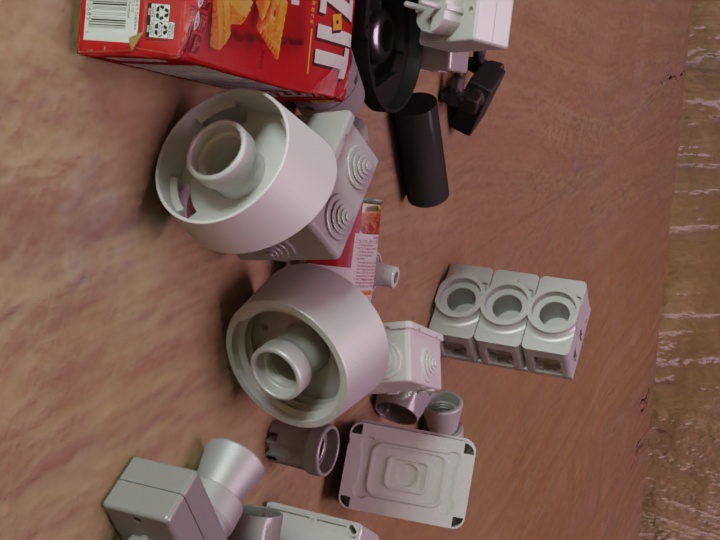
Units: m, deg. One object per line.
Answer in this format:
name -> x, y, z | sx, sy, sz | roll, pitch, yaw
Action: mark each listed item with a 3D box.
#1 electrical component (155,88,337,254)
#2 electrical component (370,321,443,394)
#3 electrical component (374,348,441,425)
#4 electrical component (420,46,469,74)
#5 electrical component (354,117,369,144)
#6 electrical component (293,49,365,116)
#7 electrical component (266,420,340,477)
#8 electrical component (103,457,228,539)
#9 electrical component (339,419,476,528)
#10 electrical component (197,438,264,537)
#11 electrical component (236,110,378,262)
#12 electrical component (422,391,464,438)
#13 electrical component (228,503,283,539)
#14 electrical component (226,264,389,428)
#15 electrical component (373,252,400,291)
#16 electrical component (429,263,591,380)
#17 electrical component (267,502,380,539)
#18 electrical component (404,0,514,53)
electrical component -> -0.069, -0.058, 0.643 | 0.064, 0.099, 0.099 | 44, 57, -55
electrical component -> 0.015, 0.074, 0.880 | 0.100, 0.100, 0.048 | 27, 60, -66
electrical component -> 0.042, 0.094, 1.015 | 0.079, 0.043, 0.077 | 66, 38, -50
electrical component -> 0.058, -0.211, 0.927 | 0.047, 0.066, 0.076 | -15, 111, -65
electrical component -> -0.015, -0.086, 0.827 | 0.062, 0.048, 0.048 | 80, 28, -50
electrical component -> -0.026, -0.135, 0.773 | 0.047, 0.055, 0.055 | 59, 44, -61
electrical component -> -0.044, 0.134, 0.825 | 0.040, 0.046, 0.040 | 8, 90, -67
electrical component -> -0.124, 0.171, 0.650 | 0.075, 0.047, 0.083 | -61, 149, -41
electrical component -> 0.042, 0.179, 0.949 | 0.057, 0.113, 0.078 | 63, 37, -82
electrical component -> -0.095, 0.146, 0.713 | 0.055, 0.045, 0.045 | -60, 149, -41
electrical component -> -0.044, -0.052, 0.702 | 0.048, 0.100, 0.099 | 51, 50, -43
electrical component -> 0.088, 0.163, 1.142 | 0.045, 0.045, 0.055 | -46, 139, -54
electrical component -> -0.089, 0.206, 0.746 | 0.079, 0.044, 0.077 | 14, 84, -67
electrical component -> -0.042, 0.057, 0.736 | 0.060, 0.108, 0.108 | -40, 134, -49
electrical component -> 0.000, 0.000, 0.862 | 0.043, 0.062, 0.043 | 12, 90, -71
electrical component -> 0.158, 0.051, 1.135 | 0.061, 0.150, 0.089 | 67, 37, -52
electrical component -> -0.028, 0.223, 0.827 | 0.061, 0.096, 0.061 | 53, 49, -60
electrical component -> 0.070, -0.202, 0.844 | 0.077, 0.066, 0.047 | 4, 94, -38
